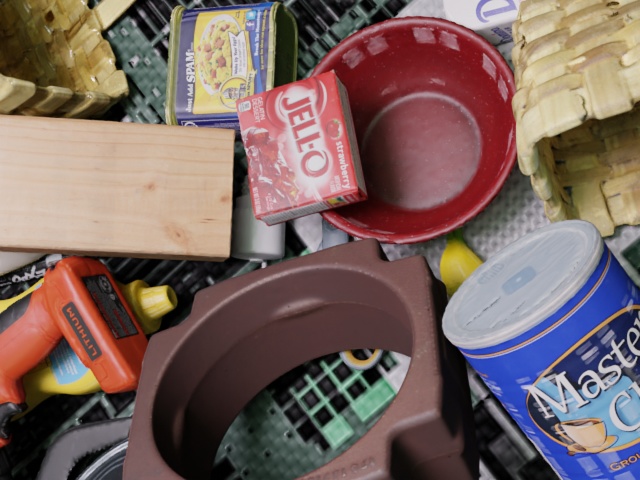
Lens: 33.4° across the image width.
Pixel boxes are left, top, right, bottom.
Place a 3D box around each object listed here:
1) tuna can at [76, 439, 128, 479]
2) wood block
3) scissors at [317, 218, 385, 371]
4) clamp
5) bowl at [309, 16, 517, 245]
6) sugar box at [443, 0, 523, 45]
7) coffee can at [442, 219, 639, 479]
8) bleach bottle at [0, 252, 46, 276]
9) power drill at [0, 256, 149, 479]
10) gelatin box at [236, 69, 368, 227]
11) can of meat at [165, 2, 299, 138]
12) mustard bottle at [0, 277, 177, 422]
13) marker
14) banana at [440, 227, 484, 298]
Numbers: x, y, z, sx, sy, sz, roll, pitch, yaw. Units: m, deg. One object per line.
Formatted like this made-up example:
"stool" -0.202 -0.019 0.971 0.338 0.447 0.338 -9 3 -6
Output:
"tuna can" -0.131 0.169 0.709 0.086 0.086 0.033 -31 108 13
"wood block" -0.167 -0.035 0.753 0.206 0.091 0.090 3 85 -8
"scissors" -0.005 0.001 0.774 0.096 0.016 0.202 -18 75 12
"clamp" -0.183 0.213 0.795 0.210 0.036 0.164 -39 76 10
"bowl" 0.063 -0.069 0.737 0.162 0.055 0.162 -5 75 18
"sugar box" 0.170 -0.196 0.728 0.176 0.048 0.093 -11 77 18
"coffee can" 0.152 0.073 0.610 0.103 0.103 0.140 -36 104 11
"bleach bottle" -0.265 -0.007 0.841 0.251 0.068 0.102 -12 56 14
"power drill" -0.207 0.112 0.756 0.188 0.057 0.184 -32 85 15
"gelatin box" -0.013 -0.061 0.713 0.073 0.030 0.089 -14 73 15
"can of meat" -0.065 -0.126 0.799 0.084 0.057 0.102 -1 81 18
"mustard bottle" -0.195 0.073 0.812 0.192 0.058 0.096 -20 76 17
"marker" -0.230 0.022 0.856 0.121 0.020 0.020 -12 76 18
"banana" 0.154 0.047 0.696 0.198 0.037 0.069 26 92 23
